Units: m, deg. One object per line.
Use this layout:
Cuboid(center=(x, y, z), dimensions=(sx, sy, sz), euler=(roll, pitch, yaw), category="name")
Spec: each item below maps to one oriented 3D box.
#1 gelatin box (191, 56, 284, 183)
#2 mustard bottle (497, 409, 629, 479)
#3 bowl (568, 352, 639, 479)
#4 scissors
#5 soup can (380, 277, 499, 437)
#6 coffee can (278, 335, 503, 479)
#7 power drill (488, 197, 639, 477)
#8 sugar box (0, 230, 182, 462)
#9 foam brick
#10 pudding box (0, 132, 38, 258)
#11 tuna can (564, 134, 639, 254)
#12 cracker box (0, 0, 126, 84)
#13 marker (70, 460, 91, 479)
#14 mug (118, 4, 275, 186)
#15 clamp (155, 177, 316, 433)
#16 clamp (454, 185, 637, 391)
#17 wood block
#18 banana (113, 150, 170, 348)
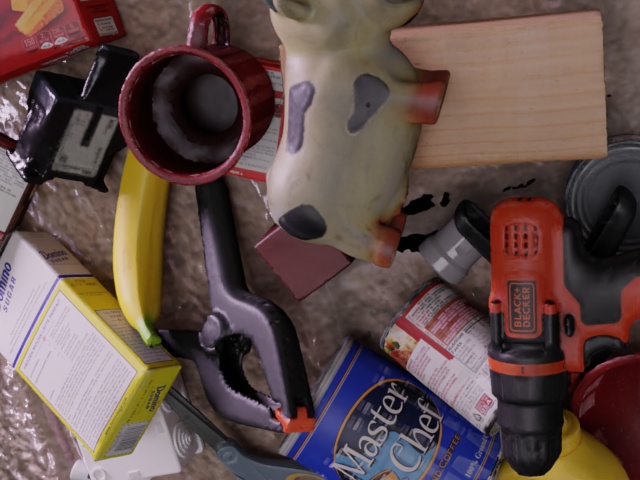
Cuboid(center=(-0.057, -0.092, 0.792), dimensions=(0.073, 0.030, 0.089), euler=(12, 108, 11), category="gelatin box")
Cuboid(center=(0.180, 0.192, 0.776), dimensions=(0.096, 0.058, 0.191), euler=(5, 126, 36), category="mustard bottle")
Cuboid(center=(0.260, 0.131, 0.750), dimensions=(0.162, 0.055, 0.162), euler=(20, 131, 24), category="bowl")
Cuboid(center=(-0.052, 0.169, 0.856), dimensions=(0.096, 0.016, 0.201), euler=(-22, 112, 11), category="scissors")
Cuboid(center=(0.103, 0.084, 0.769), dimensions=(0.102, 0.068, 0.069), euler=(39, 112, 21), category="soup can")
Cuboid(center=(0.054, 0.150, 0.798), dimensions=(0.140, 0.102, 0.103), euler=(31, 111, 3), category="coffee can")
Cuboid(center=(0.198, 0.064, 0.667), dimensions=(0.188, 0.057, 0.184), euler=(-1, 100, 18), category="power drill")
Cuboid(center=(-0.193, 0.079, 0.832), dimensions=(0.176, 0.048, 0.093), euler=(42, 111, 28), category="sugar box")
Cuboid(center=(-0.005, 0.001, 0.782), dimensions=(0.051, 0.078, 0.053), euler=(-36, 95, 18), category="foam brick")
Cuboid(center=(-0.280, -0.036, 0.845), dimensions=(0.090, 0.039, 0.113), euler=(28, 102, -5), category="pudding box")
Cuboid(center=(0.214, -0.030, 0.743), dimensions=(0.086, 0.033, 0.086), euler=(4, 107, 12), category="tuna can")
Cuboid(center=(-0.260, -0.221, 0.780), dimensions=(0.164, 0.072, 0.214), euler=(-16, 101, 17), category="cracker box")
Cuboid(center=(-0.154, 0.216, 0.911), dimensions=(0.121, 0.020, 0.020), euler=(17, 109, 8), category="marker")
Cuboid(center=(-0.079, -0.103, 0.733), dimensions=(0.093, 0.081, 0.117), euler=(8, 107, 13), category="mug")
Cuboid(center=(-0.076, 0.074, 0.794), dimensions=(0.165, 0.036, 0.210), euler=(-54, 53, 26), category="clamp")
Cuboid(center=(0.176, 0.032, 0.744), dimensions=(0.120, 0.039, 0.171), euler=(-9, 125, 33), category="clamp")
Cuboid(center=(0.086, -0.100, 0.723), dimensions=(0.206, 0.090, 0.090), euler=(-3, 106, 14), category="wood block")
Cuboid(center=(-0.128, -0.018, 0.808), dimensions=(0.070, 0.037, 0.198), euler=(-4, 81, 47), category="banana")
